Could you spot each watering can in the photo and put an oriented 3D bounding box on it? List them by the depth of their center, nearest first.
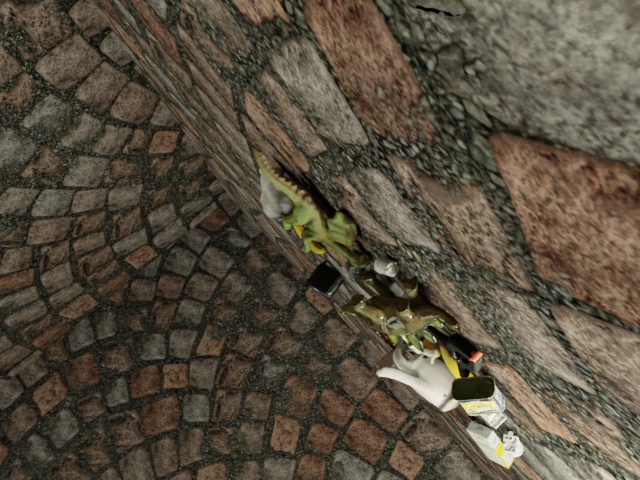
[{"bbox_3d":[0.286,0.382,1.422,0.226,0.103,0.348,38,-162,22],"label":"watering can"}]

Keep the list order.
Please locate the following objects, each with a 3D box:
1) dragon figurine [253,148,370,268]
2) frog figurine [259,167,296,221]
[{"bbox_3d":[0.004,-0.064,1.272,0.243,0.124,0.403,12,148,48],"label":"dragon figurine"},{"bbox_3d":[-0.120,-0.140,1.417,0.136,0.125,0.158,-20,106,52],"label":"frog figurine"}]
